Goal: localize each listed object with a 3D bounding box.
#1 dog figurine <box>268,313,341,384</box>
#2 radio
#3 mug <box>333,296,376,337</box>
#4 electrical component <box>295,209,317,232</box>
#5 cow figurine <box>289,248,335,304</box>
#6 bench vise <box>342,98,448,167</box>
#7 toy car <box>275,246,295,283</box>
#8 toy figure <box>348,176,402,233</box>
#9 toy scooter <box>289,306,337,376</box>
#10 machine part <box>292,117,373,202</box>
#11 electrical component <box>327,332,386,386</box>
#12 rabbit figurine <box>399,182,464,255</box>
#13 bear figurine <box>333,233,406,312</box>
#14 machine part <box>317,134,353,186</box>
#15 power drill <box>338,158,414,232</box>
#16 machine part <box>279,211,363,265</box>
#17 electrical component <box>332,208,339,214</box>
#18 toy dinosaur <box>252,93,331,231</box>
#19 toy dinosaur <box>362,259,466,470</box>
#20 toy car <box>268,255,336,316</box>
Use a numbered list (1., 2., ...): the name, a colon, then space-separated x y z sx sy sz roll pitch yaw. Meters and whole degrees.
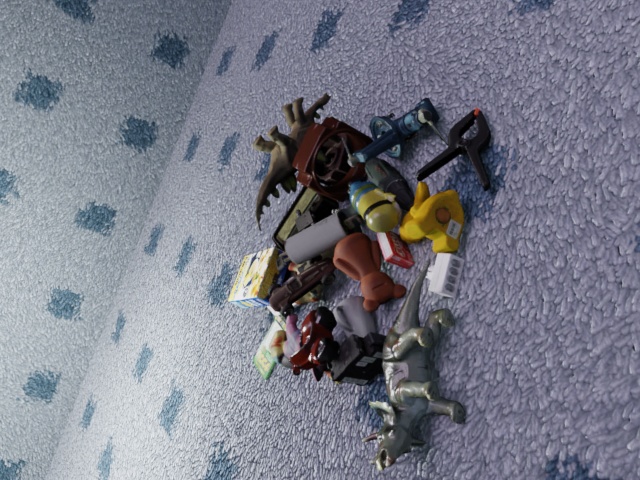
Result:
1. dog figurine: -0.032 0.299 1.374 0.191 0.108 0.219 -55 38 17
2. radio: -0.045 -0.055 1.623 0.229 0.073 0.131 -57 35 16
3. mug: 0.084 0.195 1.274 0.081 0.109 0.107 -42 53 25
4. electrical component: -0.039 -0.055 1.538 0.063 0.021 0.094 -35 61 26
5. cow figurine: -0.018 0.090 1.484 0.127 0.085 0.195 24 79 32
6. bench vise: 0.177 -0.255 1.339 0.241 0.128 0.224 -35 21 -15
7. toy car: -0.108 0.081 1.654 0.202 0.056 0.073 40 111 57
8. toy figure: 0.123 -0.082 1.277 0.089 0.082 0.180 -38 47 -5
9. toy scooter: -0.020 0.244 1.262 0.135 0.075 0.184 -48 19 20
10. machine part: 0.042 -0.218 1.477 0.087 0.201 0.201 32 98 55
11. electrical component: 0.098 0.263 1.199 0.134 0.115 0.058 -50 41 25
12. rabbit figurine: 0.232 -0.048 1.196 0.173 0.122 0.162 146 140 -68
13. bear figurine: 0.118 0.080 1.302 0.120 0.131 0.196 -31 71 -4
14. machine part: 0.044 -0.247 1.625 0.179 0.056 0.179 -32 48 44
15. power drill: 0.139 -0.093 1.381 0.207 0.086 0.232 -53 36 29
16. machine part: -0.003 -0.004 1.369 0.243 0.079 0.079 -27 48 24
17. electrical component: 0.049 -0.042 1.500 0.078 0.045 0.102 -22 55 56
18. toy dinosaur: -0.087 -0.246 1.555 0.471 0.198 0.105 -55 23 -20
19. toy dinosaur: 0.178 0.253 1.084 0.192 0.131 0.405 -25 51 45
20. toy car: -0.049 0.114 1.405 0.202 0.053 0.089 -37 53 5
